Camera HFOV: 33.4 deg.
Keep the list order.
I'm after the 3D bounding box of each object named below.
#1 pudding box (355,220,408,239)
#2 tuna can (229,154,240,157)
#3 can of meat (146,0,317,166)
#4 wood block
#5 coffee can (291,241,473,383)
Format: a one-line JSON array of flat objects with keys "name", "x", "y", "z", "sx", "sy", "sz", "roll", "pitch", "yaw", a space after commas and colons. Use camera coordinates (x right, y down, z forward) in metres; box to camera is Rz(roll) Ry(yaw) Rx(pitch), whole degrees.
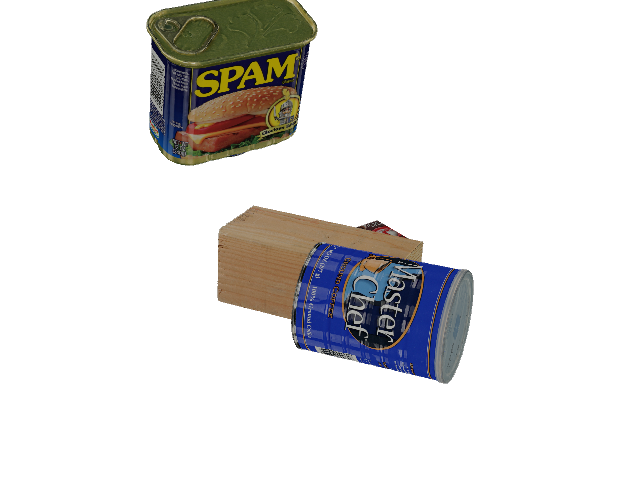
[{"name": "pudding box", "x": 0.069, "y": 0.013, "z": 1.619, "sx": 0.113, "sy": 0.039, "sz": 0.090, "roll": -20, "pitch": 31, "yaw": -27}, {"name": "tuna can", "x": -0.091, "y": -0.119, "z": 0.989, "sx": 0.086, "sy": 0.086, "sz": 0.034, "roll": 0, "pitch": -35, "yaw": -12}, {"name": "can of meat", "x": -0.058, "y": -0.101, "z": 0.675, "sx": 0.102, "sy": 0.084, "sz": 0.057, "roll": -16, "pitch": 51, "yaw": -25}, {"name": "wood block", "x": -0.002, "y": 0.035, "z": 1.175, "sx": 0.206, "sy": 0.091, "sz": 0.090, "roll": 13, "pitch": 25, "yaw": 21}, {"name": "coffee can", "x": 0.057, "y": 0.064, "z": 0.964, "sx": 0.140, "sy": 0.103, "sz": 0.102, "roll": 11, "pitch": 4, "yaw": 19}]
